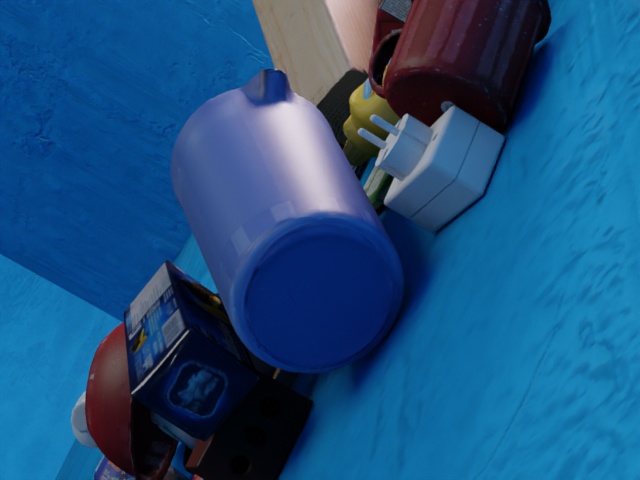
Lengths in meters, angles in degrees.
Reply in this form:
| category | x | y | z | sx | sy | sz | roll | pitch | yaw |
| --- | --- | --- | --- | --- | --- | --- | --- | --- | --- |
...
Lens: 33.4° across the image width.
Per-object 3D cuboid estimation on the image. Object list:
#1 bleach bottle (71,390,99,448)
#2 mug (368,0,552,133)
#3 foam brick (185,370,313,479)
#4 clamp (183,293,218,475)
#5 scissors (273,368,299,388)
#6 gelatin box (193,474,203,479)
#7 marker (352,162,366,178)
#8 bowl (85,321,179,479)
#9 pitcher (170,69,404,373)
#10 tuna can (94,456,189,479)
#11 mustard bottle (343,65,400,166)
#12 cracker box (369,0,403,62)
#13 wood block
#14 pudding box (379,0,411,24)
| category | x | y | z | sx | sy | sz | roll | pitch | yaw |
| --- | --- | --- | --- | --- | --- | --- | --- | --- | --- |
| bleach bottle | -0.191 | 0.175 | 1.080 | 0.102 | 0.068 | 0.250 | -56 | -12 | 3 |
| mug | 0.079 | -0.115 | 0.672 | 0.117 | 0.093 | 0.081 | 2 | 61 | 38 |
| foam brick | -0.050 | 0.135 | 0.733 | 0.078 | 0.053 | 0.051 | -63 | 10 | -18 |
| clamp | -0.111 | 0.145 | 1.041 | 0.210 | 0.036 | 0.164 | 126 | 155 | -76 |
| scissors | 0.009 | 0.032 | 0.854 | 0.201 | 0.016 | 0.096 | -65 | 9 | -29 |
| gelatin box | -0.067 | 0.159 | 0.824 | 0.089 | 0.030 | 0.073 | -57 | 9 | 17 |
| marker | 0.036 | -0.078 | 1.057 | 0.121 | 0.020 | 0.020 | -64 | 10 | -22 |
| bowl | -0.160 | 0.130 | 0.920 | 0.162 | 0.055 | 0.162 | 5 | -90 | -81 |
| pitcher | -0.026 | -0.002 | 0.735 | 0.145 | 0.149 | 0.243 | -36 | 27 | 4 |
| tuna can | -0.163 | 0.220 | 0.978 | 0.034 | 0.086 | 0.086 | -62 | 9 | -3 |
| mustard bottle | 0.073 | -0.128 | 0.790 | 0.192 | 0.058 | 0.096 | -52 | 10 | 32 |
| cracker box | 0.091 | -0.264 | 0.926 | 0.164 | 0.072 | 0.214 | -72 | -11 | -56 |
| wood block | 0.008 | -0.202 | 1.051 | 0.090 | 0.090 | 0.206 | -44 | 49 | 35 |
| pudding box | 0.111 | -0.203 | 0.819 | 0.114 | 0.090 | 0.039 | -53 | 12 | 34 |
